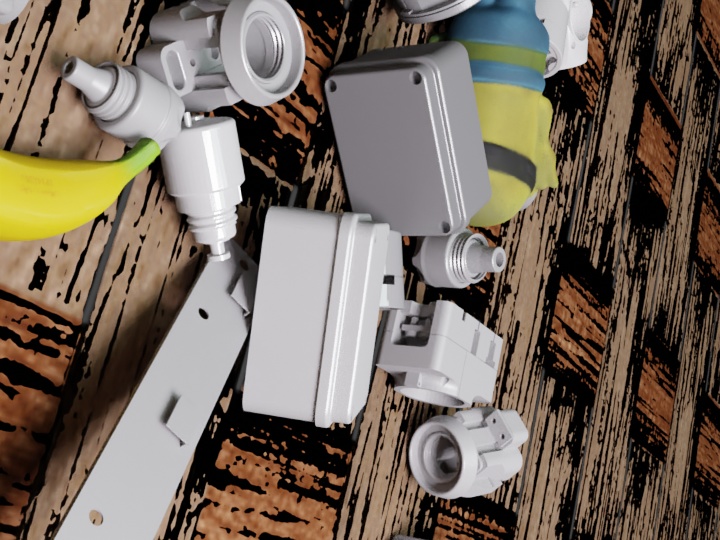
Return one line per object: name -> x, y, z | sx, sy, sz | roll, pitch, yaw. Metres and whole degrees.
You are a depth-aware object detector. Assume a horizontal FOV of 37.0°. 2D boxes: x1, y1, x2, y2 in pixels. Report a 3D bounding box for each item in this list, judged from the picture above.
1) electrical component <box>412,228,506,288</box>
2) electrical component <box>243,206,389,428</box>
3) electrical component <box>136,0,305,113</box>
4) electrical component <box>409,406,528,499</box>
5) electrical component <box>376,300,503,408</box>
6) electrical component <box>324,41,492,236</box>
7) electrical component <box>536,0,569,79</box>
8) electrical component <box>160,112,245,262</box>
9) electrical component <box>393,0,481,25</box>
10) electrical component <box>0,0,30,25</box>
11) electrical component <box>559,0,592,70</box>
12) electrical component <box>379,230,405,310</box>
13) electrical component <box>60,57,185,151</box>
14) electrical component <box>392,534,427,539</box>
electrical component -> 0.071, -0.008, 0.752 | 0.043, 0.062, 0.043 | -5, 97, -50
electrical component -> -0.022, 0.023, 0.588 | 0.078, 0.057, 0.113 | -20, 118, -82
electrical component -> -0.066, -0.112, 0.549 | 0.078, 0.057, 0.058 | -40, 124, -48
electrical component -> 0.072, 0.129, 0.758 | 0.057, 0.078, 0.058 | 1, 52, -44
electrical component -> 0.056, 0.061, 0.744 | 0.089, 0.050, 0.055 | 34, 64, -52
electrical component -> 0.031, -0.080, 0.675 | 0.057, 0.078, 0.113 | -41, 124, -51
electrical component -> 0.136, -0.186, 0.847 | 0.055, 0.055, 0.047 | 48, 50, -46
electrical component -> -0.079, -0.043, 0.549 | 0.040, 0.040, 0.078 | -28, 115, -52
electrical component -> 0.052, -0.200, 0.700 | 0.051, 0.080, 0.080 | 59, 46, -32
electrical component -> -0.152, -0.117, 0.413 | 0.077, 0.066, 0.047 | 11, 83, -56
electrical component -> 0.172, -0.215, 0.906 | 0.079, 0.044, 0.077 | -36, 121, -50
electrical component -> 0.000, 0.000, 0.656 | 0.055, 0.055, 0.047 | 7, 83, -56
electrical component -> -0.113, -0.080, 0.502 | 0.061, 0.035, 0.035 | 30, 67, -50
electrical component -> 0.044, 0.234, 0.727 | 0.061, 0.062, 0.096 | 49, 53, -46
